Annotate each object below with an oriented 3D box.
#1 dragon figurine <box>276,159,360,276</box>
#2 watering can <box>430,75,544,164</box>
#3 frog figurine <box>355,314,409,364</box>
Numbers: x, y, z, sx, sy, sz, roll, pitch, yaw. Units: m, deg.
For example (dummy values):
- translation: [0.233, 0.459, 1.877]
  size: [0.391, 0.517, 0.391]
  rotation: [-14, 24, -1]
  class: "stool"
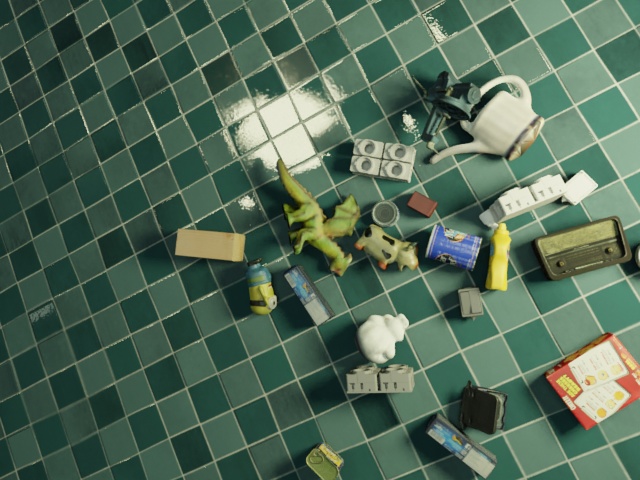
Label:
- translation: [0.005, -0.083, 1.645]
  size: [0.243, 0.121, 0.413]
  rotation: [-10, 83, -4]
  class: "dragon figurine"
- translation: [0.504, -0.315, 1.527]
  size: [0.226, 0.104, 0.344]
  rotation: [42, 107, 18]
  class: "watering can"
- translation: [0.190, 0.286, 1.529]
  size: [0.158, 0.121, 0.140]
  rotation: [-30, 59, 22]
  class: "frog figurine"
